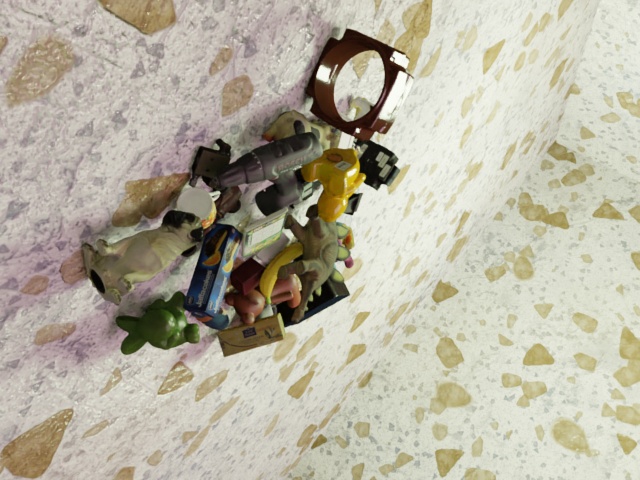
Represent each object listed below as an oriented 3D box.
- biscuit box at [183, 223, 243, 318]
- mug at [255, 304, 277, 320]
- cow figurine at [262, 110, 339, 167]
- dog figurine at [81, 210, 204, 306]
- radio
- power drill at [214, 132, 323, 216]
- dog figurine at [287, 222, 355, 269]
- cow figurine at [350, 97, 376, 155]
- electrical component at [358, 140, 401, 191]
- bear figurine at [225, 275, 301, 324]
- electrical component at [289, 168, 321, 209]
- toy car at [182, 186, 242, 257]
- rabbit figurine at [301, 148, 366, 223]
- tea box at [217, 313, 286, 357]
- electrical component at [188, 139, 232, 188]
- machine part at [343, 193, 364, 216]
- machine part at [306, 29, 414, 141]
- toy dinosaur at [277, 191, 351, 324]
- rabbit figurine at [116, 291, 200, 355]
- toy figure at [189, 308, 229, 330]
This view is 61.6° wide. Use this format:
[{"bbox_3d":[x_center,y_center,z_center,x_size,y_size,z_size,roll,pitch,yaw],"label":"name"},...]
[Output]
[{"bbox_3d":[-0.232,0.065,1.170,0.059,0.063,0.202,53,48,-63],"label":"biscuit box"},{"bbox_3d":[-0.164,0.220,1.551,0.109,0.081,0.107,-25,133,-39],"label":"mug"},{"bbox_3d":[-0.033,-0.236,1.219,0.127,0.086,0.194,-51,155,8],"label":"cow figurine"},{"bbox_3d":[-0.318,0.025,0.990,0.190,0.172,0.121,-31,104,-42],"label":"dog figurine"},{"bbox_3d":[-0.027,0.188,1.644,0.230,0.073,0.131,-31,166,25],"label":"radio"},{"bbox_3d":[-0.106,-0.129,1.123,0.232,0.086,0.207,-29,154,-13],"label":"power drill"},{"bbox_3d":[-0.005,0.015,1.544,0.219,0.108,0.191,21,61,-43],"label":"dog figurine"},{"bbox_3d":[0.101,-0.275,1.381,0.068,0.098,0.167,-12,132,-63],"label":"cow figurine"},{"bbox_3d":[0.156,-0.208,1.515,0.115,0.134,0.058,-55,154,6],"label":"electrical component"},{"bbox_3d":[-0.152,0.158,1.453,0.196,0.120,0.131,-39,154,-26],"label":"bear figurine"},{"bbox_3d":[-0.042,-0.141,1.354,0.119,0.048,0.074,-41,152,-27],"label":"electrical component"},{"bbox_3d":[-0.241,-0.043,1.129,0.202,0.053,0.089,-48,157,-18],"label":"toy car"},{"bbox_3d":[0.032,-0.127,1.268,0.162,0.122,0.173,-48,150,-48],"label":"rabbit figurine"},{"bbox_3d":[-0.182,0.255,1.452,0.170,0.068,0.098,-17,179,-3],"label":"tea box"},{"bbox_3d":[-0.212,-0.149,1.060,0.078,0.045,0.102,7,116,-30],"label":"electrical component"},{"bbox_3d":[0.083,-0.104,1.630,0.139,0.039,0.084,-18,141,-54],"label":"machine part"},{"bbox_3d":[0.081,-0.331,1.153,0.087,0.201,0.201,1,121,-57],"label":"machine part"},{"bbox_3d":[-0.003,-0.004,1.388,0.198,0.105,0.471,40,55,-47],"label":"toy dinosaur"},{"bbox_3d":[-0.343,0.173,1.125,0.159,0.121,0.170,-12,172,-8],"label":"rabbit figurine"},{"bbox_3d":[-0.279,0.183,1.335,0.064,0.058,0.154,-55,150,-12],"label":"toy figure"}]
